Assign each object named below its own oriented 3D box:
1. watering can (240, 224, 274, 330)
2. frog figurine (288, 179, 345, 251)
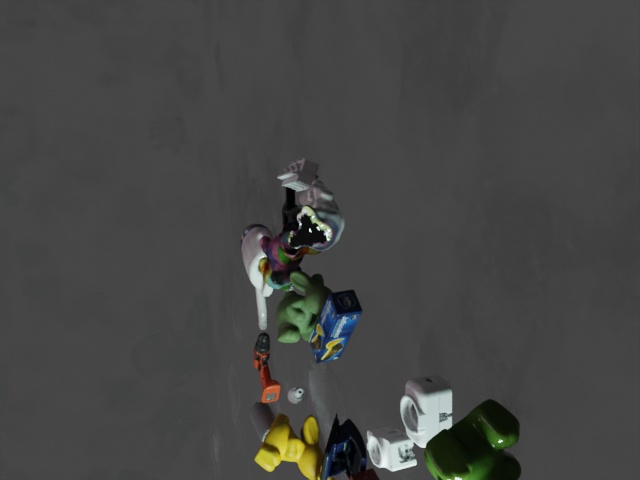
[{"bbox_3d":[-0.188,0.098,1.620,0.229,0.104,0.340,-118,32,-49],"label":"watering can"},{"bbox_3d":[0.003,-0.058,1.147,0.163,0.123,0.134,-63,-22,-53],"label":"frog figurine"}]
